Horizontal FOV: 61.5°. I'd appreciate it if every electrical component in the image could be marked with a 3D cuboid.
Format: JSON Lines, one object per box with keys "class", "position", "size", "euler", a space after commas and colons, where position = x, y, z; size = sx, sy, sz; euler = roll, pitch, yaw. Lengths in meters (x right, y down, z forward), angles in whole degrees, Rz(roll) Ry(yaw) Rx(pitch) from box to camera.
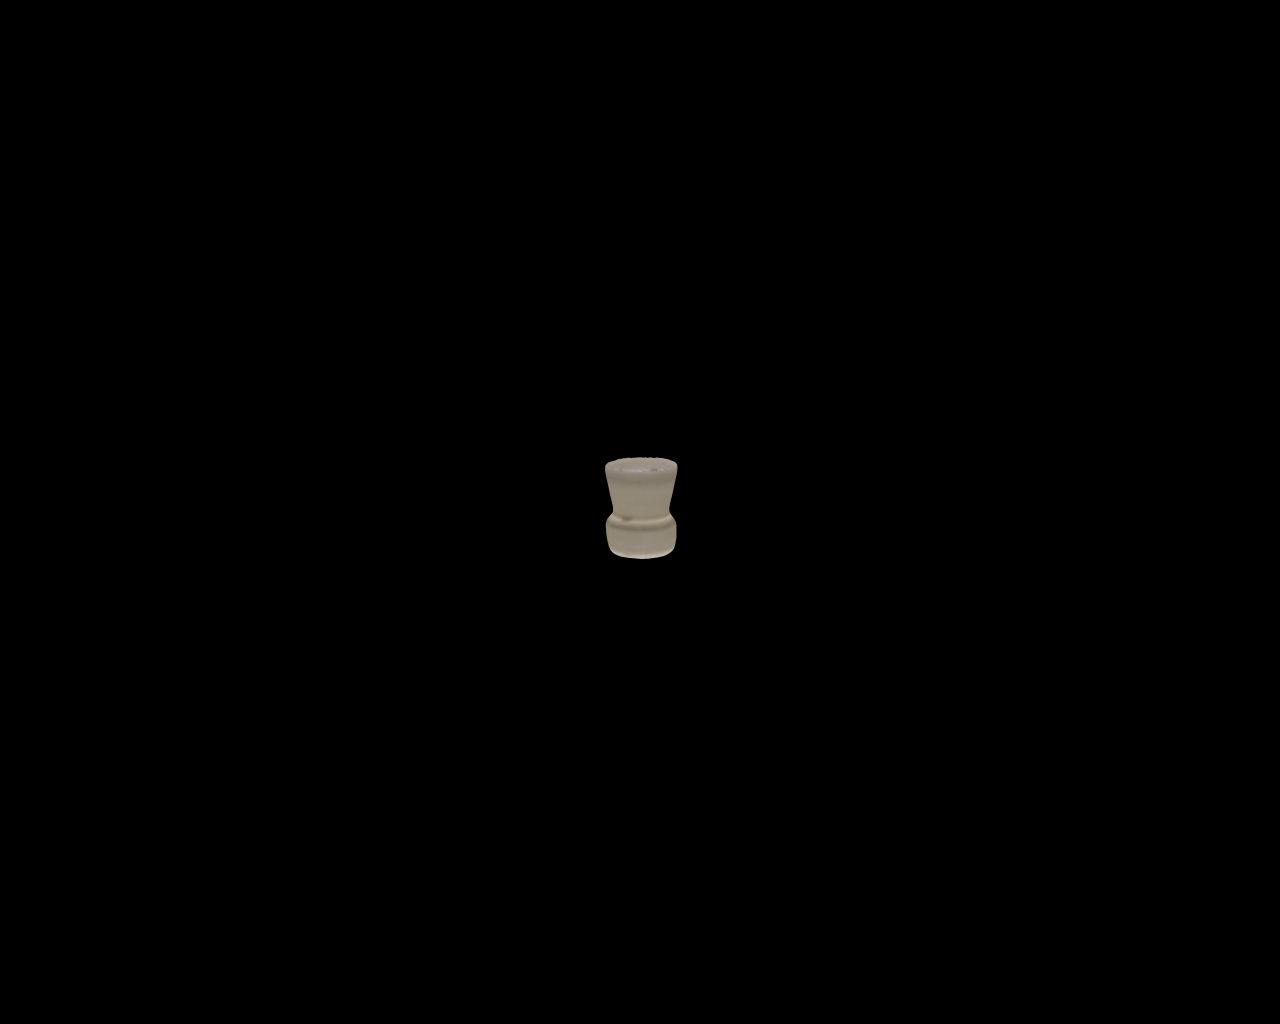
{"class": "electrical component", "position": [0.001, -0.003, 0.650], "size": [0.045, 0.055, 0.045], "euler": [0, 14, 0]}
